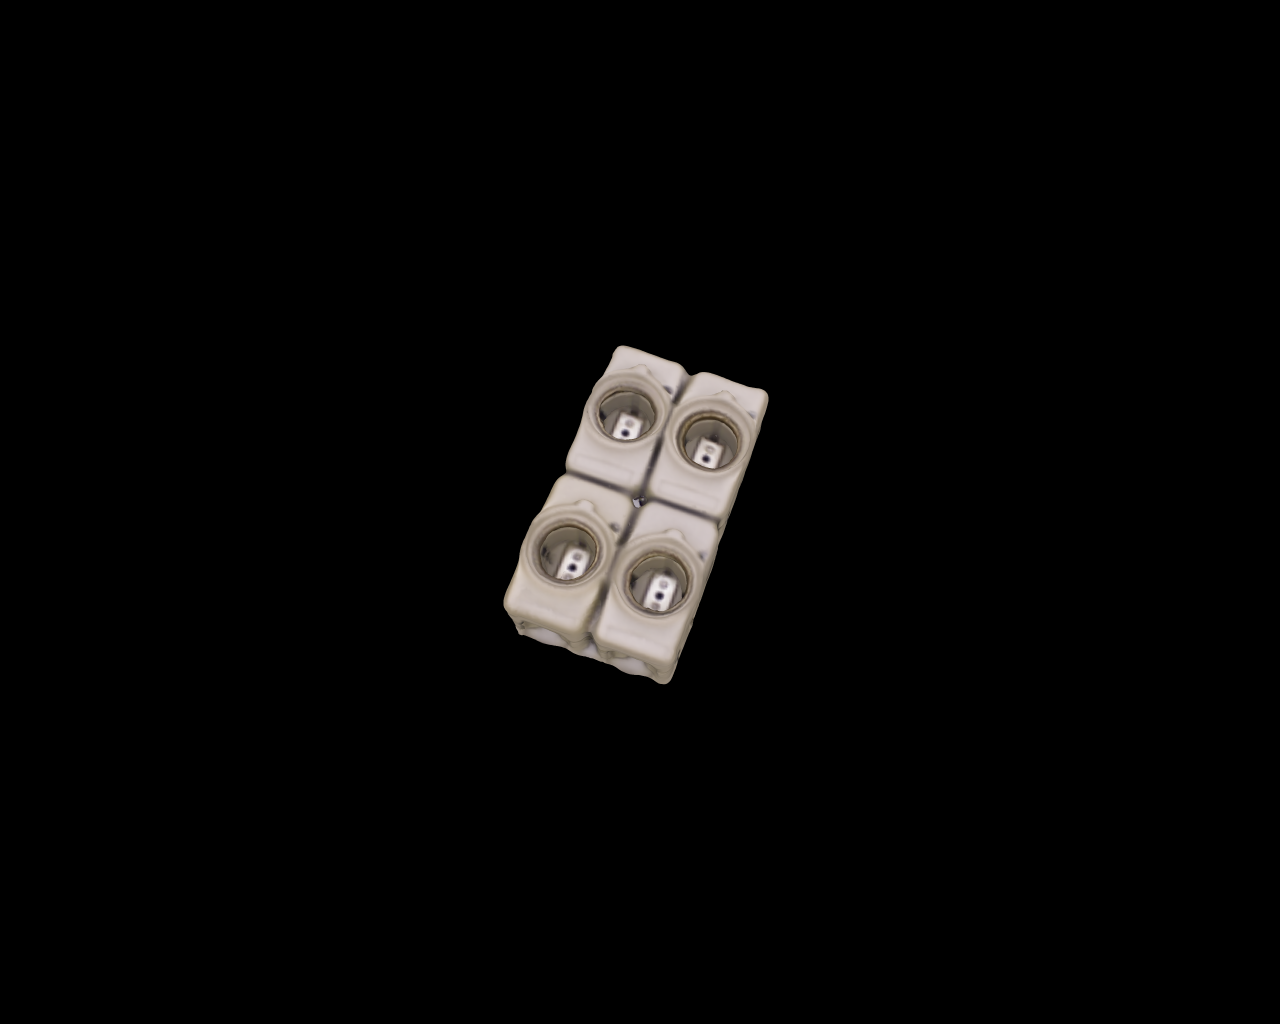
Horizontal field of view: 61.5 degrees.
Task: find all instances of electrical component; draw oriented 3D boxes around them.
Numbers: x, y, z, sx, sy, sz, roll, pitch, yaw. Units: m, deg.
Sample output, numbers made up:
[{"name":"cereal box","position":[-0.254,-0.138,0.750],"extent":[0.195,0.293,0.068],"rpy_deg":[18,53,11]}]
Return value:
[{"name":"electrical component","position":[0.001,-0.003,0.650],"extent":[0.105,0.186,0.060],"rpy_deg":[19,-20,7]}]
